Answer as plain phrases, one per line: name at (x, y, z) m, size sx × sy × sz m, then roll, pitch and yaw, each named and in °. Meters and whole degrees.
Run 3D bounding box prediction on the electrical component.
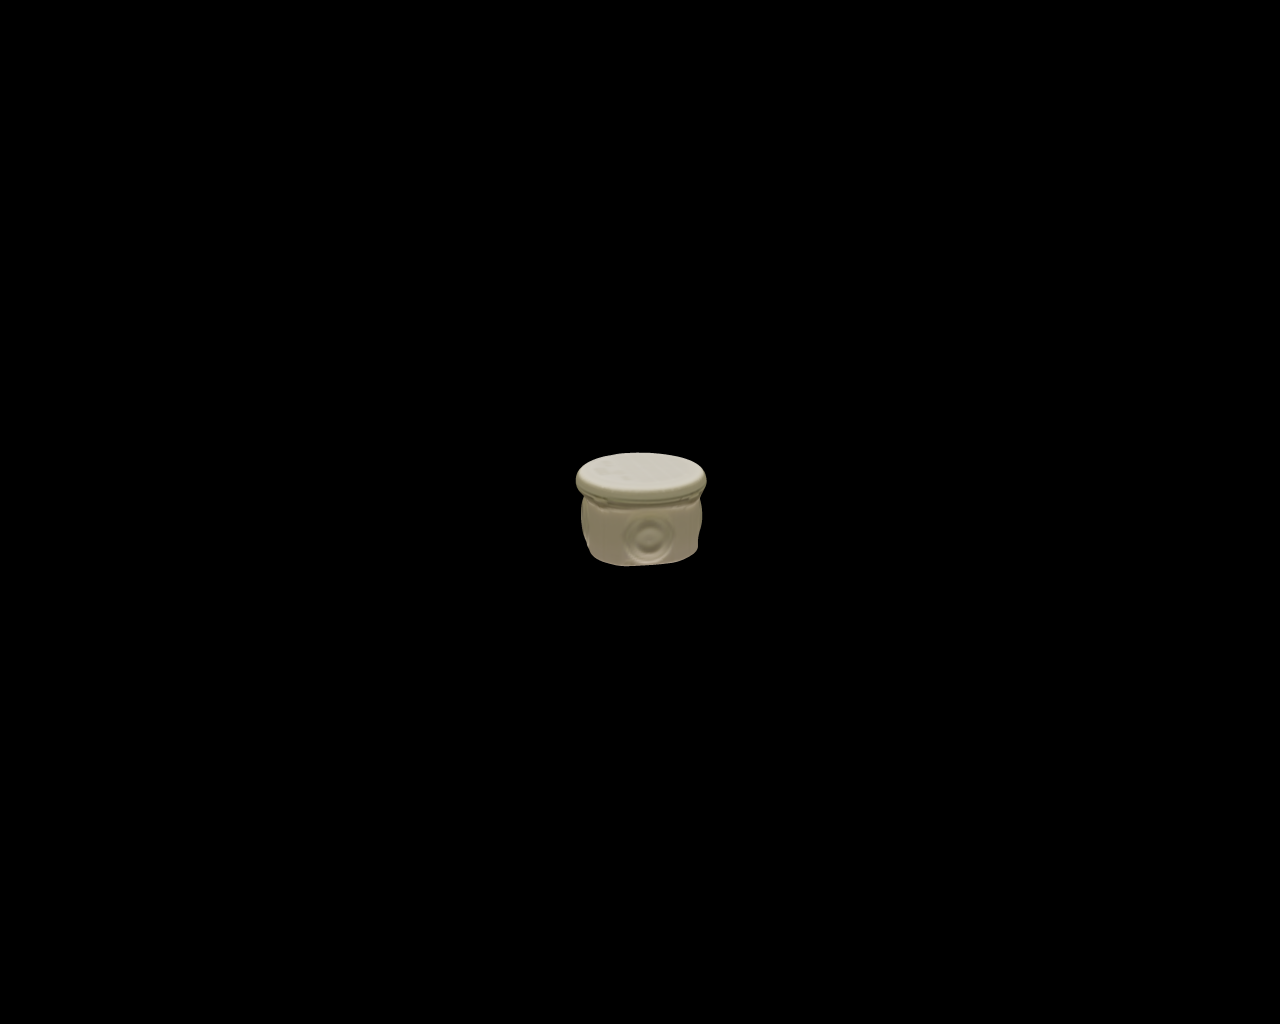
electrical component at (0.001, -0.003, 0.650) m, size 0.080 × 0.051 × 0.080 m, roll 0°, pitch 20°, yaw 0°
